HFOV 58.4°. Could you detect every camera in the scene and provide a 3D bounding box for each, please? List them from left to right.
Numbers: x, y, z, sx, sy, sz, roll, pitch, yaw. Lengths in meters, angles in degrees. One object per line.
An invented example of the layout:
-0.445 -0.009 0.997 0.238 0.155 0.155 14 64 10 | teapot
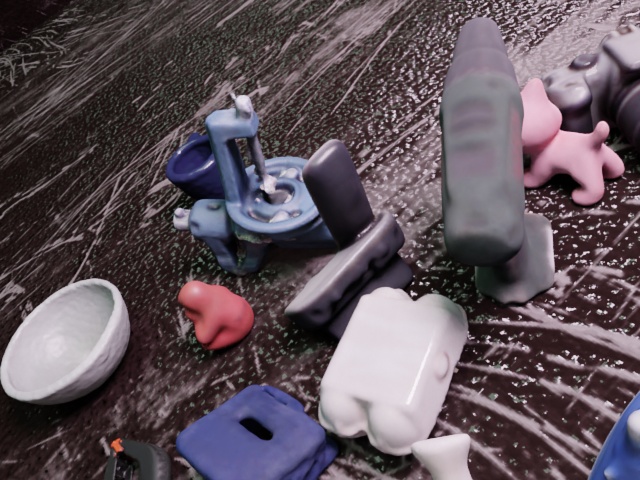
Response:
0.314 -0.144 0.584 0.143 0.101 0.136 -20 43 13 | camera

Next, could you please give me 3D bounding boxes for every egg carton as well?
0.067 0.112 0.510 0.107 0.070 0.150 5 53 34 | egg carton

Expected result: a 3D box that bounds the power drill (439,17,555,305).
0.155 -0.052 0.509 0.075 0.209 0.229 -8 47 25 | power drill

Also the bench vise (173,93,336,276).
-0.087 -0.049 0.641 0.207 0.220 0.121 -24 42 8 | bench vise

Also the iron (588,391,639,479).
0.264 0.093 0.357 0.258 0.142 0.118 -33 42 -1 | iron

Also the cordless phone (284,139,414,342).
0.005 0.002 0.564 0.093 0.186 0.148 25 66 43 | cordless phone

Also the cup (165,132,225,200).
-0.159 -0.095 0.822 0.091 0.095 0.117 -26 42 6 | cup

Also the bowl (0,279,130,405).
-0.294 0.134 0.699 0.167 0.075 0.167 -16 44 17 | bowl

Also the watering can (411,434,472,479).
0.083 0.199 0.323 0.101 0.195 0.172 -32 42 0 | watering can

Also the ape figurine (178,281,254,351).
-0.123 0.077 0.638 0.076 0.092 0.078 -5 48 27 | ape figurine

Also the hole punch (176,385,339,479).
-0.055 0.178 0.502 0.108 0.091 0.101 19 62 41 | hole punch

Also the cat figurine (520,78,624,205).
0.234 -0.107 0.584 0.127 0.118 0.067 24 65 43 | cat figurine
